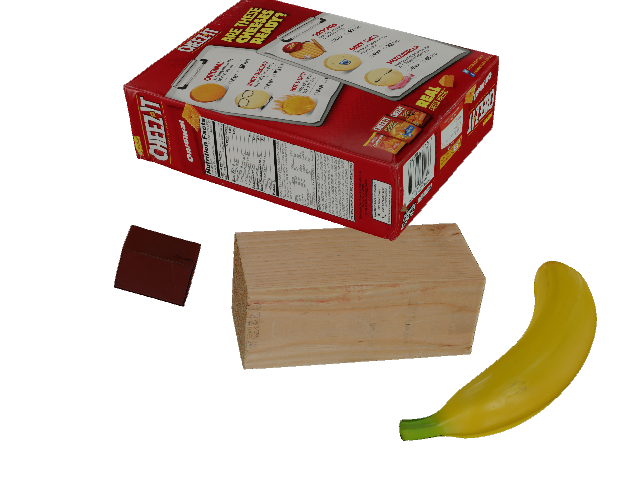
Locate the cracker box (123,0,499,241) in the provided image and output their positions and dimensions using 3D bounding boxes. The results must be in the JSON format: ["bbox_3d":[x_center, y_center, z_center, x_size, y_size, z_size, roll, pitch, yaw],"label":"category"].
[{"bbox_3d":[-0.003,-0.094,0.761,0.214,0.072,0.164,18,42,24],"label":"cracker box"}]

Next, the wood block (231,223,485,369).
[{"bbox_3d":[0.029,0.048,0.951,0.206,0.090,0.091,-3,34,-12],"label":"wood block"}]

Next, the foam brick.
[{"bbox_3d":[-0.171,0.026,1.120,0.078,0.051,0.053,16,29,-4],"label":"foam brick"}]

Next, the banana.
[{"bbox_3d":[0.122,0.060,0.620,0.070,0.037,0.197,14,32,32],"label":"banana"}]
